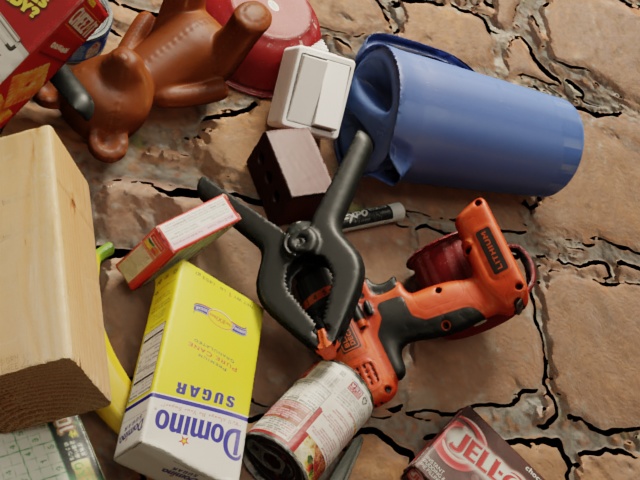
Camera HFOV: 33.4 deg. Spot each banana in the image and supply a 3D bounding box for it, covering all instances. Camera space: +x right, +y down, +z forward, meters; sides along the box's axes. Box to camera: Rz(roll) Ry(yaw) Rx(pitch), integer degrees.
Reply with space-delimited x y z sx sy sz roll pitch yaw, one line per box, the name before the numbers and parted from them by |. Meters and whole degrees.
banana | -0.175 0.083 0.860 0.069 0.037 0.198 -5 62 -28

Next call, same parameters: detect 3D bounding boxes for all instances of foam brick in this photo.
foam brick | -0.028 -0.061 1.018 0.051 0.053 0.078 -8 63 -31

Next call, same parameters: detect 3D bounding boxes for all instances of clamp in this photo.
clamp | -0.261 -0.151 0.935 0.120 0.039 0.171 -20 56 7
clamp | -0.006 0.001 0.926 0.164 0.036 0.210 -23 60 2

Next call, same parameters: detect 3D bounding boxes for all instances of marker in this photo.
marker | 0.030 -0.018 1.041 0.120 0.020 0.020 -12 65 -32

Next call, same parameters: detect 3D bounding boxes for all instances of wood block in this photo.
wood block | -0.223 0.028 0.811 0.090 0.091 0.206 -15 57 2

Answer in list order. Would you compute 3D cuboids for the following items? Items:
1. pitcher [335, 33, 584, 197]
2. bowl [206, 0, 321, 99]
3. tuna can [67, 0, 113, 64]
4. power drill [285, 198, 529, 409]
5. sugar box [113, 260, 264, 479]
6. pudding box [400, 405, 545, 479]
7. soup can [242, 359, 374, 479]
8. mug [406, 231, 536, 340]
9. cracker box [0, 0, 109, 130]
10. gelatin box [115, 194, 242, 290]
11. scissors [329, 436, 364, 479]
pitcher | 0.145 -0.122 1.100 0.242 0.145 0.149 8 98 -26
bowl | -0.060 -0.227 1.111 0.162 0.055 0.162 13 55 -19
tuna can | -0.243 -0.213 1.024 0.086 0.034 0.086 13 55 -19
power drill | 0.075 0.036 0.948 0.187 0.057 0.184 -26 73 4
sugar box | -0.099 0.110 0.850 0.093 0.048 0.176 32 40 -28
pudding box | 0.139 0.214 0.928 0.113 0.039 0.089 45 51 7
soup can | -0.010 0.153 0.876 0.068 0.069 0.102 43 50 5
mug | 0.150 0.040 1.013 0.117 0.093 0.081 -15 71 -15
cracker box | -0.307 -0.170 0.872 0.164 0.072 0.213 44 89 6
gelatin box | -0.121 0.000 0.909 0.089 0.073 0.030 -32 86 -47
scissors | -0.025 0.229 0.853 0.096 0.016 0.201 24 51 -11
